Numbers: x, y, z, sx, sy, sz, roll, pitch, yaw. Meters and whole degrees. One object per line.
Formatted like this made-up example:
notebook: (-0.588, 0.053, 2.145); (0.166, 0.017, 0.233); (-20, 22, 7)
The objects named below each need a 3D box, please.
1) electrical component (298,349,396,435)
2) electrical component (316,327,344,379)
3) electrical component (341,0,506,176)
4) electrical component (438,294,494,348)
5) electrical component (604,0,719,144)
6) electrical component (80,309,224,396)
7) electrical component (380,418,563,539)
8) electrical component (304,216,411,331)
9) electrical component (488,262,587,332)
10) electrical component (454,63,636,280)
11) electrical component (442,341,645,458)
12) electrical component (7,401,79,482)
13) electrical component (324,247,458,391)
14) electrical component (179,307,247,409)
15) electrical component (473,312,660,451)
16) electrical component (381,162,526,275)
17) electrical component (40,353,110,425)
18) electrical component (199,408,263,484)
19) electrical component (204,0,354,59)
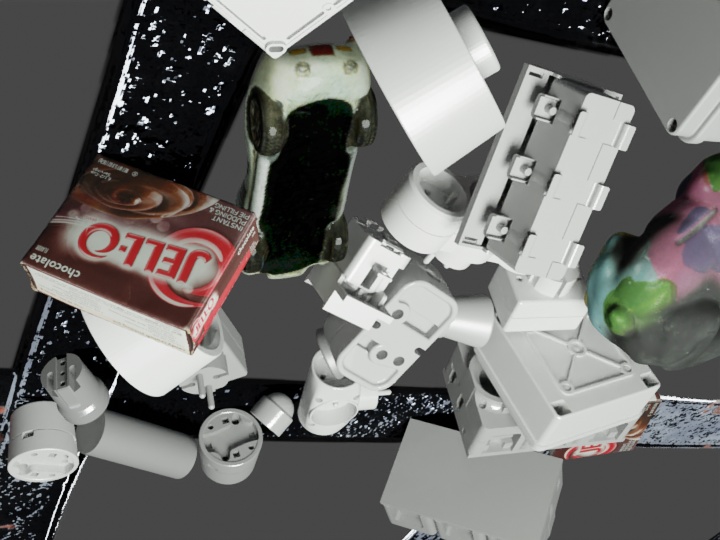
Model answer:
electrical component: (-0.009, 0.103, 0.920); (0.079, 0.044, 0.077); (-3, 143, -16)
electrical component: (0.003, 0.055, 0.863); (0.065, 0.044, 0.044); (-25, 144, 6)
electrical component: (0.042, -0.114, 0.593); (0.060, 0.108, 0.108); (-29, 143, 8)
electrical component: (0.069, 0.037, 0.863); (0.065, 0.044, 0.044); (7, 140, -20)
electrical component: (0.196, -0.134, 0.610); (0.057, 0.113, 0.078); (1, 142, -25)
electrical component: (-0.133, 0.023, 0.718); (0.060, 0.108, 0.108); (-29, 142, 10)
electrical component: (0.107, 0.210, 1.013); (0.150, 0.089, 0.061); (13, 151, 19)
electrical component: (0.000, 0.000, 0.760); (0.042, 0.081, 0.063); (28, 102, -31)
electrical component: (0.147, 0.007, 0.841); (0.066, 0.047, 0.076); (-1, 141, -18)
electrical component: (0.121, -0.060, 0.683); (0.079, 0.063, 0.121); (10, 110, -31)
electrical component: (0.160, 0.104, 0.941); (0.150, 0.089, 0.061); (-3, 144, -15)
electrical component: (-0.260, 0.139, 0.879); (0.055, 0.047, 0.055); (-9, 144, -7)
electrical component: (0.020, 0.034, 0.801); (0.054, 0.059, 0.095); (33, 109, -31)
electrical component: (-0.119, 0.068, 0.806); (0.047, 0.075, 0.083); (-18, 144, 5)
electrical component: (0.167, 0.079, 0.878); (0.109, 0.108, 0.056); (-13, 145, -26)
electrical component: (0.074, -0.026, 0.767); (0.138, 0.052, 0.073); (11, 138, -31)
electrical component: (-0.222, 0.092, 0.836); (0.040, 0.040, 0.046); (-17, 138, 3)
electrical component: (-0.115, 0.157, 0.950); (0.055, 0.055, 0.047); (-4, 147, -14)
electrical component: (-0.031, -0.165, 0.532); (0.096, 0.061, 0.062); (-31, 141, 22)
